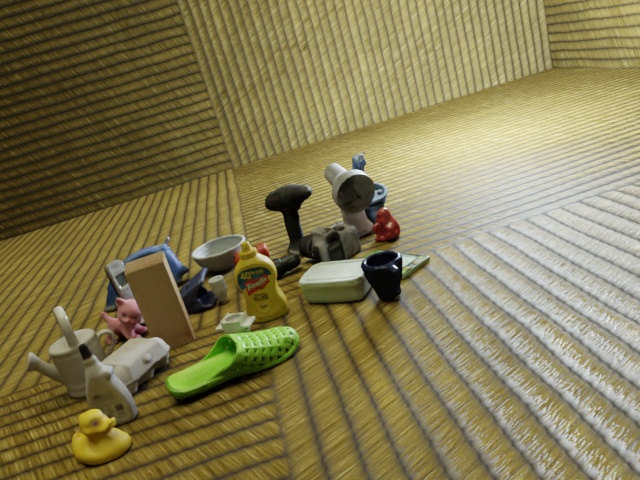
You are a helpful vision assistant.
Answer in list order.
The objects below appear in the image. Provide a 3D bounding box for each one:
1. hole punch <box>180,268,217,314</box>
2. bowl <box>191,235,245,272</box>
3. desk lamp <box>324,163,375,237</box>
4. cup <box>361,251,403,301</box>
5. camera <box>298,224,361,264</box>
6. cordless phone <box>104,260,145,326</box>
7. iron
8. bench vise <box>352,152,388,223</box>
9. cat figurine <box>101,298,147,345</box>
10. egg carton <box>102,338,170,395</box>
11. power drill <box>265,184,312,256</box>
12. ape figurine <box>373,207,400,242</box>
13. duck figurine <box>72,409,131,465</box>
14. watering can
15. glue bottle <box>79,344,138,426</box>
[{"bbox_3d":[-0.329,0.134,1.492,0.101,0.091,0.108,-16,19,2],"label":"hole punch"},{"bbox_3d":[-0.295,0.049,1.724,0.167,0.075,0.167,-15,19,6],"label":"bowl"},{"bbox_3d":[0.080,-0.111,1.647,0.118,0.214,0.202,-22,20,-14],"label":"desk lamp"},{"bbox_3d":[0.147,0.085,1.230,0.092,0.095,0.117,-22,20,-15],"label":"cup"},{"bbox_3d":[0.014,0.006,1.550,0.143,0.101,0.136,-30,23,-34],"label":"camera"},{"bbox_3d":[-0.476,0.123,1.500,0.093,0.185,0.148,-3,23,33],"label":"cordless phone"},{"bbox_3d":[-0.526,0.097,1.677,0.259,0.142,0.118,-25,21,-23],"label":"iron"},{"bbox_3d":[0.115,-0.159,1.739,0.122,0.220,0.206,-29,23,-32],"label":"bench vise"},{"bbox_3d":[-0.483,0.192,1.418,0.127,0.118,0.067,-11,20,16],"label":"cat figurine"},{"bbox_3d":[-0.395,0.265,1.217,0.107,0.069,0.150,-5,22,30],"label":"egg carton"},{"bbox_3d":[-0.071,-0.065,1.649,0.076,0.209,0.228,-29,23,-30],"label":"power drill"},{"bbox_3d":[0.179,-0.045,1.567,0.076,0.092,0.077,-20,20,-11],"label":"ape figurine"},{"bbox_3d":[-0.390,0.335,0.995,0.104,0.086,0.077,-10,20,17],"label":"duck figurine"},{"bbox_3d":[-0.530,0.235,1.221,0.100,0.194,0.173,0,25,40],"label":"watering can"},{"bbox_3d":[-0.405,0.267,1.063,0.078,0.173,0.037,-16,19,1],"label":"glue bottle"}]
